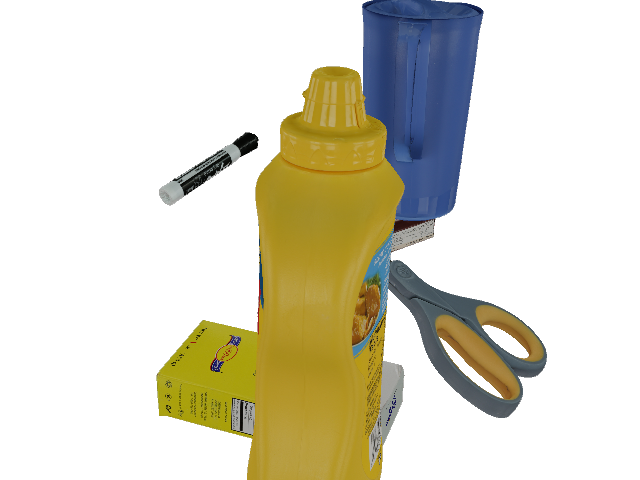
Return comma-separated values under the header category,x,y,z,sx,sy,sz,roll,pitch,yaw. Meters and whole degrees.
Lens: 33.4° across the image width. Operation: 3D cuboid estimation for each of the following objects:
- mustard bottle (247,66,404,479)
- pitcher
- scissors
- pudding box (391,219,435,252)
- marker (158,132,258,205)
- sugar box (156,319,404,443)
category,x,y,z,sx,sy,sz,roll,pitch,yaw
mustard bottle,0.002,0.024,0.437,0.058,0.192,0.096,8,25,10
pitcher,0.106,-0.147,1.207,0.149,0.243,0.145,-12,26,-31
scissors,0.067,0.027,0.668,0.096,0.016,0.202,-6,48,-42
pudding box,0.094,-0.022,1.529,0.113,0.039,0.090,-21,35,-32
marker,-0.104,-0.071,1.022,0.120,0.020,0.020,-38,23,-33
sugar box,-0.030,0.117,0.835,0.176,0.048,0.093,9,27,15
